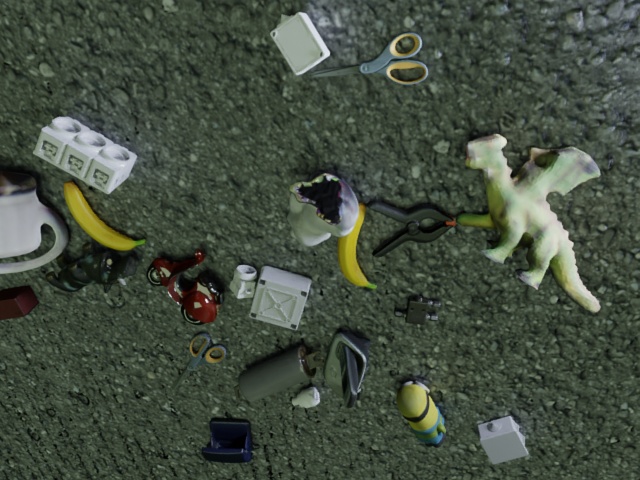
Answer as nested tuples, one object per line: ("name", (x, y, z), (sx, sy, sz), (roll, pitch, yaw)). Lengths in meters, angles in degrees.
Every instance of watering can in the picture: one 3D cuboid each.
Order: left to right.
("watering can", (-0.688, -0.030, 1.011), (0.348, 0.221, 0.105), (-2, 24, -25))

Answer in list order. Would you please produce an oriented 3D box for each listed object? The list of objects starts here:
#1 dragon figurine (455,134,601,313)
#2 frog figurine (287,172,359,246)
("dragon figurine", (0.412, -0.051, 0.935), (0.409, 0.240, 0.124), (29, 18, -10))
("frog figurine", (0.003, -0.050, 0.987), (0.138, 0.125, 0.156), (23, -26, 8))
